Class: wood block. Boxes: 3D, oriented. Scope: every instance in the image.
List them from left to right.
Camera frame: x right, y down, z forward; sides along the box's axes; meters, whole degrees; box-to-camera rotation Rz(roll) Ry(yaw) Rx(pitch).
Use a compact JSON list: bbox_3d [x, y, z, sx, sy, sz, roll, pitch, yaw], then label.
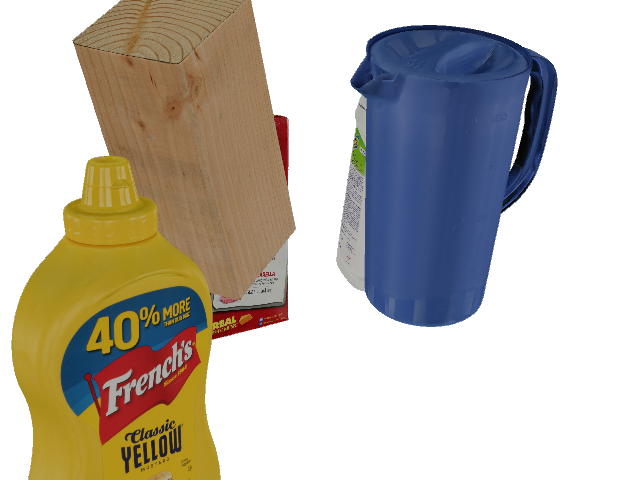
[{"bbox_3d":[-0.091,-0.069,0.765,0.090,0.206,0.090,15,47,27],"label":"wood block"}]

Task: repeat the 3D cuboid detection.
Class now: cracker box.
[{"bbox_3d":[-0.114,-0.012,1.046,0.163,0.214,0.072,-12,19,-36],"label":"cracker box"}]

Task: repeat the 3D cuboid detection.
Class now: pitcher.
[{"bbox_3d":[0.108,-0.054,0.912,0.149,0.243,0.144,12,31,16],"label":"pitcher"}]

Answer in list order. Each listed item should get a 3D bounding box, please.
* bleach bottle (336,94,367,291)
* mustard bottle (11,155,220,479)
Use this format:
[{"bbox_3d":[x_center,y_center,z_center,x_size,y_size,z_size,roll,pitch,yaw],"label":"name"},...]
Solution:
[{"bbox_3d":[0.067,-0.074,1.226,0.068,0.251,0.103,-2,23,-18],"label":"bleach bottle"},{"bbox_3d":[-0.092,0.056,0.490,0.096,0.192,0.058,-15,22,-41],"label":"mustard bottle"}]
